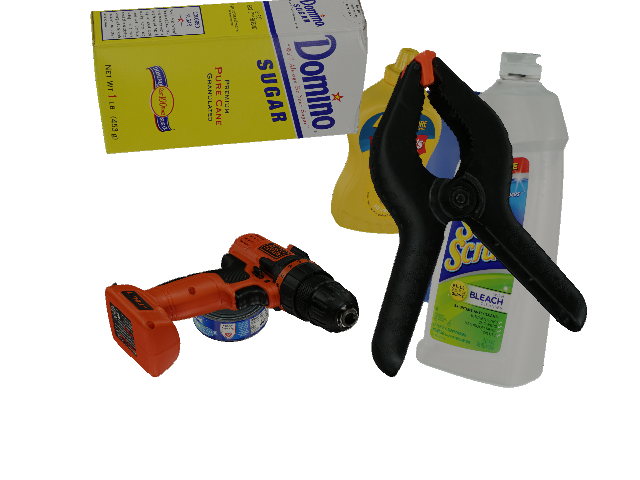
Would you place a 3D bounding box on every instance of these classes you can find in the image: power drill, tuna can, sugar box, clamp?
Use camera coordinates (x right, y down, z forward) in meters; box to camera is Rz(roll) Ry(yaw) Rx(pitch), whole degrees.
[{"bbox_3d":[-0.081,0.058,0.947,0.187,0.057,0.185,-17,25,-29],"label":"power drill"},{"bbox_3d":[-0.100,0.073,1.179,0.086,0.034,0.086,0,37,0],"label":"tuna can"},{"bbox_3d":[-0.059,-0.110,0.712,0.176,0.048,0.093,-4,-42,-7],"label":"sugar box"},{"bbox_3d":[0.063,-0.012,0.573,0.120,0.171,0.039,-21,-4,-17],"label":"clamp"}]

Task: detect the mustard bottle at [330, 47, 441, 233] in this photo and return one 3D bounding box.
[{"bbox_3d":[0.072,-0.102,1.089,0.096,0.192,0.058,4,27,-14],"label":"mustard bottle"}]

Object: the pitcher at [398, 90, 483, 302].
[{"bbox_3d":[0.158,-0.054,1.276,0.149,0.243,0.145,-1,24,5],"label":"pitcher"}]

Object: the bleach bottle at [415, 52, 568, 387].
[{"bbox_3d":[0.136,-0.019,0.829,0.103,0.251,0.067,13,15,38],"label":"bleach bottle"}]
